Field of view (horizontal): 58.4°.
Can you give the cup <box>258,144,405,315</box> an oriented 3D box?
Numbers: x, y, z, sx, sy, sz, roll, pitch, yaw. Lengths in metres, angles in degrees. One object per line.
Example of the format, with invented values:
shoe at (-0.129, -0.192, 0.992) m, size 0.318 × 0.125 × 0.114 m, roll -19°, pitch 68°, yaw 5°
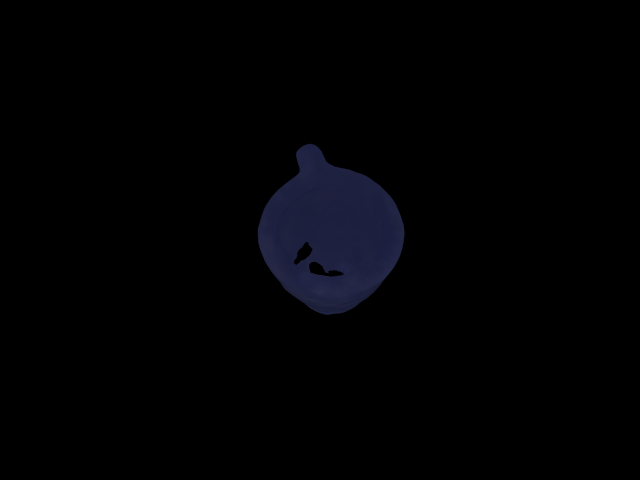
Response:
cup at (0.004, 0.001, 0.400) m, size 0.092 × 0.095 × 0.117 m, roll -13°, pitch 62°, yaw -7°
